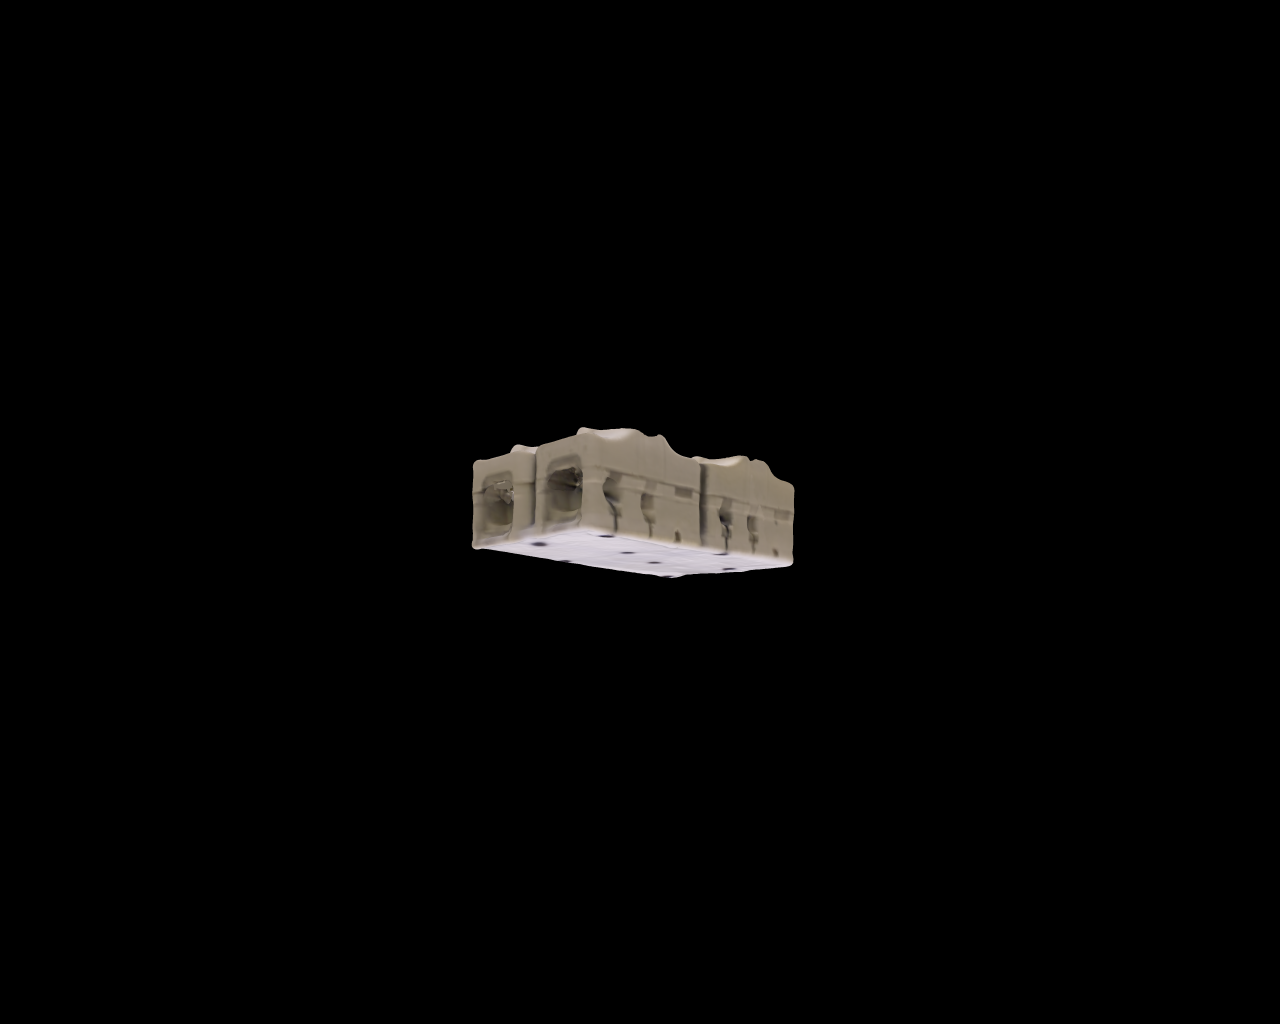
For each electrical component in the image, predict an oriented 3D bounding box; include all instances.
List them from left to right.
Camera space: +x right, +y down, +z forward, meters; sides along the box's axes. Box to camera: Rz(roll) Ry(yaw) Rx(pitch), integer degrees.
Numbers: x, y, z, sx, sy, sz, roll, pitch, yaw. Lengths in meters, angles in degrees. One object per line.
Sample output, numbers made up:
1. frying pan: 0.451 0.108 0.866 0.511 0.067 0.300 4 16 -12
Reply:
1. electrical component: 0.001 -0.003 0.650 0.105 0.060 0.186 -10 -14 42
